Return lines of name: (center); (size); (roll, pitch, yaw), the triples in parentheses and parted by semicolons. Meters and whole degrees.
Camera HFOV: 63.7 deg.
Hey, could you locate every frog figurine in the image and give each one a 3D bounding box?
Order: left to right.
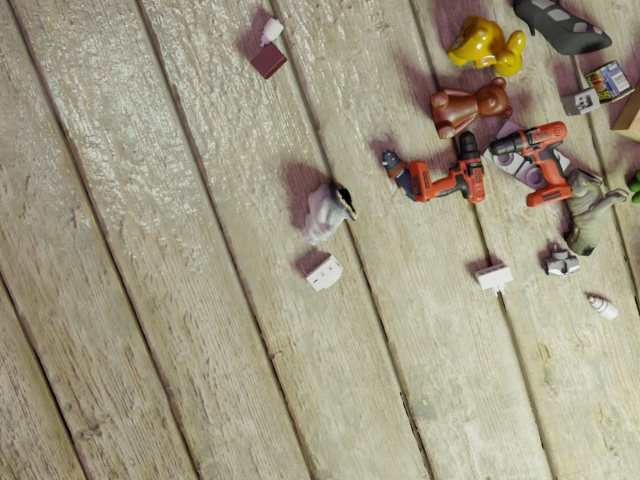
frog figurine: (0.004, -0.067, 1.335); (0.158, 0.121, 0.140); (-33, 63, 18)
